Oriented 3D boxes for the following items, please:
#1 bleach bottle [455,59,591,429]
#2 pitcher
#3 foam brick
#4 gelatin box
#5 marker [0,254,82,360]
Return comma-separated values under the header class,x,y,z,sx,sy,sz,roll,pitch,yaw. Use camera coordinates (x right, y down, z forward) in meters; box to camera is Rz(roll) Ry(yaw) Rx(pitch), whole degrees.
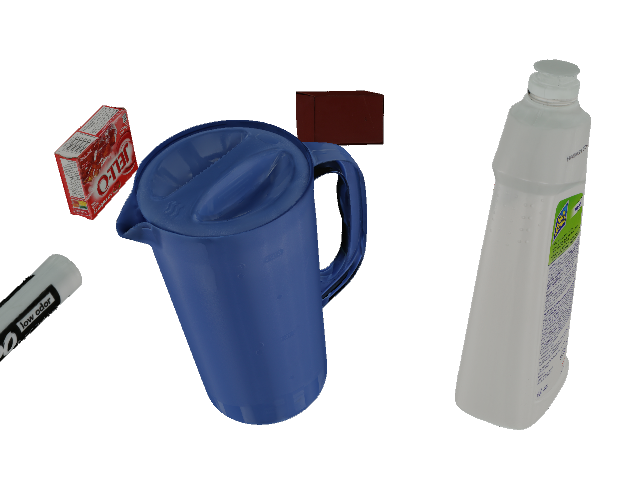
class,x,y,z,sx,sy,sz,roll,pitch,yaw
bleach bottle,0.143,0.000,0.716,0.068,0.251,0.102,17,32,24
pitcher,-0.049,0.031,0.851,0.149,0.243,0.144,12,47,20
foam brick,0.020,-0.123,1.077,0.078,0.051,0.053,-3,13,-20
gelatin box,-0.212,-0.076,1.021,0.030,0.073,0.089,13,43,20
marker,-0.144,0.049,0.441,0.020,0.020,0.121,0,36,39
